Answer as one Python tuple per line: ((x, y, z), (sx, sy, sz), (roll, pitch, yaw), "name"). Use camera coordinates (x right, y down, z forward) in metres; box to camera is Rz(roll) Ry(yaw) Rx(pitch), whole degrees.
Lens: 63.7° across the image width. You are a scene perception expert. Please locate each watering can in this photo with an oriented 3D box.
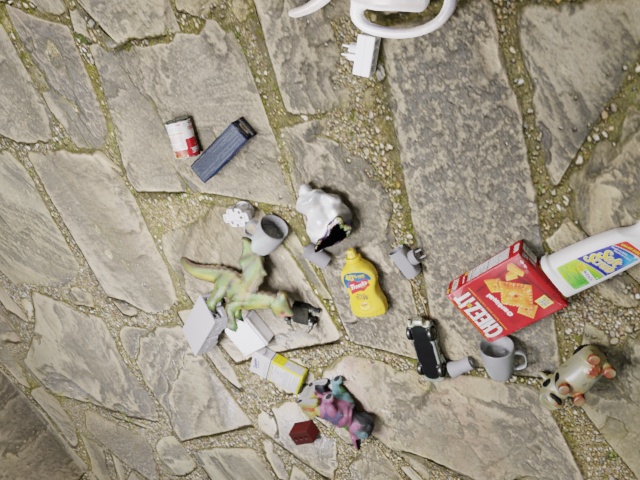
((0.097, -0.513, 0.996), (0.348, 0.106, 0.220), (14, 120, 18), "watering can")

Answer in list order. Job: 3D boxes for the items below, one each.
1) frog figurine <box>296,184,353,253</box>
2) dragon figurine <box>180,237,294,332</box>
((0.004, -0.065, 1.296), (0.162, 0.123, 0.134), (57, 143, 33), "frog figurine")
((-0.238, 0.102, 1.489), (0.415, 0.122, 0.240), (41, 105, 22), "dragon figurine")
